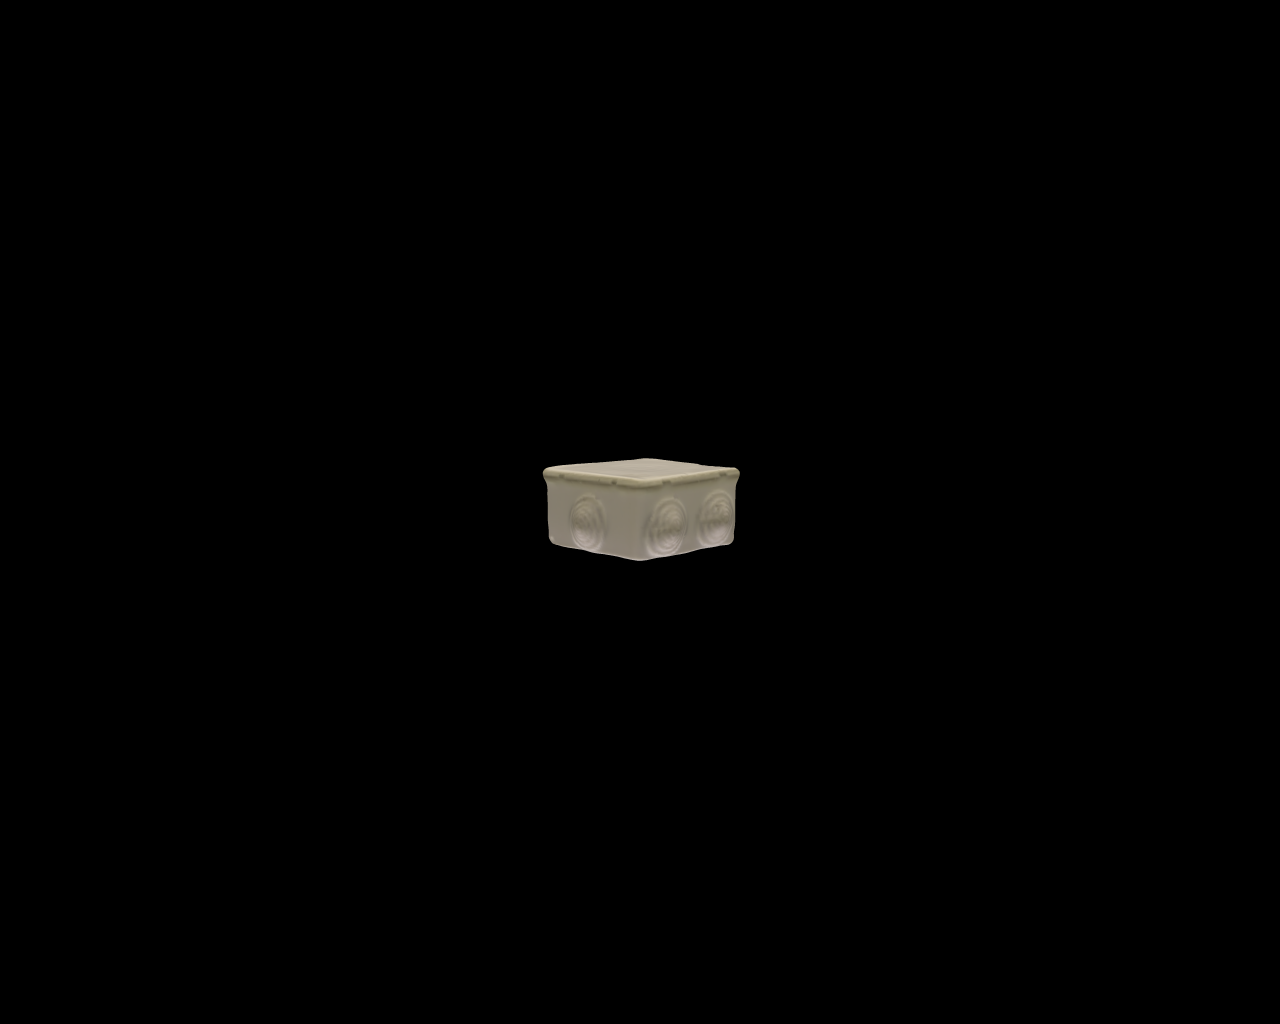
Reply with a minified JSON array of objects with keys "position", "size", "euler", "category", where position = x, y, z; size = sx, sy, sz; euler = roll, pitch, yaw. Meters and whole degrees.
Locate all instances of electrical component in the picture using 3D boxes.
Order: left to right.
[{"position":[0.001,-0.003,0.650],"size":[0.100,0.048,0.100],"euler":[-8,12,-43],"category":"electrical component"}]
